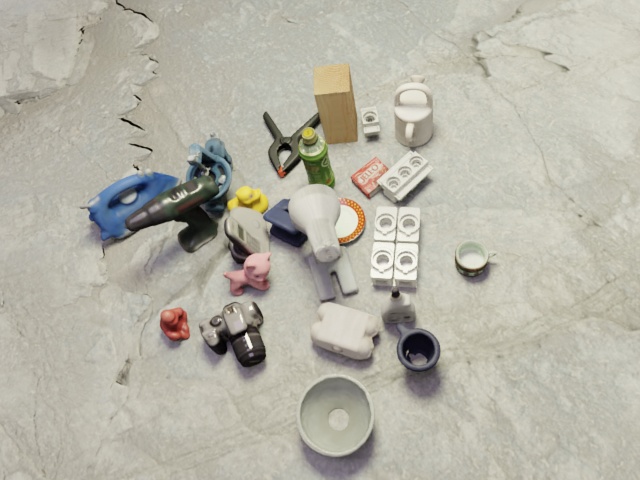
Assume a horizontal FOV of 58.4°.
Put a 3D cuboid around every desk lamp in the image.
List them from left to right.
[{"bbox_3d":[0.012,0.005,1.312,0.118,0.214,0.203,-18,63,1],"label":"desk lamp"}]

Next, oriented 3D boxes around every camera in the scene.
[{"bbox_3d":[-0.190,0.222,1.304,0.143,0.101,0.136,-25,63,-3],"label":"camera"}]

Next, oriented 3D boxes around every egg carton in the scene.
[{"bbox_3d":[0.056,0.205,1.289,0.150,0.069,0.107,14,68,16],"label":"egg carton"}]

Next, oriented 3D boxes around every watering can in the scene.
[{"bbox_3d":[0.235,-0.337,1.450,0.101,0.194,0.172,-13,63,3],"label":"watering can"}]

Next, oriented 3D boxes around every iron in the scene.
[{"bbox_3d":[-0.494,-0.119,1.494,0.258,0.142,0.118,-37,64,-9],"label":"iron"}]

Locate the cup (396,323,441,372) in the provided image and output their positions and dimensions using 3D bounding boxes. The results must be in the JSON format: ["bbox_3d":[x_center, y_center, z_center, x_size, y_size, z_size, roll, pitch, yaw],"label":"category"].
[{"bbox_3d":[0.203,0.237,1.236,0.092,0.095,0.117,-35,64,-8],"label":"cup"}]

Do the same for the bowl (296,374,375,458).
[{"bbox_3d":[0.036,0.373,1.210,0.167,0.075,0.167,-4,64,8],"label":"bowl"}]

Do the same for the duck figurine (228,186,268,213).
[{"bbox_3d":[-0.191,-0.104,1.468,0.104,0.086,0.077,-12,63,3],"label":"duck figurine"}]

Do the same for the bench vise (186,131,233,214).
[{"bbox_3d":[-0.295,-0.197,1.455,0.121,0.220,0.207,-19,63,0],"label":"bench vise"}]

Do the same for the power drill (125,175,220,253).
[{"bbox_3d":[-0.337,-0.055,1.400,0.230,0.209,0.075,-37,64,-9],"label":"power drill"}]

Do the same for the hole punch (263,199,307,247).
[{"bbox_3d":[-0.075,-0.054,1.423,0.108,0.091,0.101,26,71,20],"label":"hole punch"}]

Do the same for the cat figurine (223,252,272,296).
[{"bbox_3d":[-0.167,0.074,1.361,0.127,0.118,0.067,-13,63,3],"label":"cat figurine"}]

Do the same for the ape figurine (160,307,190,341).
[{"bbox_3d":[-0.348,0.192,1.349,0.076,0.092,0.078,20,69,18],"label":"ape figurine"}]

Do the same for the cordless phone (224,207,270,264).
[{"bbox_3d":[-0.187,-0.030,1.377,0.094,0.185,0.147,-13,63,3],"label":"cordless phone"}]

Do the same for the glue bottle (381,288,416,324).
[{"bbox_3d":[0.168,0.139,1.245,0.078,0.173,0.037,-4,64,8],"label":"glue bottle"}]
